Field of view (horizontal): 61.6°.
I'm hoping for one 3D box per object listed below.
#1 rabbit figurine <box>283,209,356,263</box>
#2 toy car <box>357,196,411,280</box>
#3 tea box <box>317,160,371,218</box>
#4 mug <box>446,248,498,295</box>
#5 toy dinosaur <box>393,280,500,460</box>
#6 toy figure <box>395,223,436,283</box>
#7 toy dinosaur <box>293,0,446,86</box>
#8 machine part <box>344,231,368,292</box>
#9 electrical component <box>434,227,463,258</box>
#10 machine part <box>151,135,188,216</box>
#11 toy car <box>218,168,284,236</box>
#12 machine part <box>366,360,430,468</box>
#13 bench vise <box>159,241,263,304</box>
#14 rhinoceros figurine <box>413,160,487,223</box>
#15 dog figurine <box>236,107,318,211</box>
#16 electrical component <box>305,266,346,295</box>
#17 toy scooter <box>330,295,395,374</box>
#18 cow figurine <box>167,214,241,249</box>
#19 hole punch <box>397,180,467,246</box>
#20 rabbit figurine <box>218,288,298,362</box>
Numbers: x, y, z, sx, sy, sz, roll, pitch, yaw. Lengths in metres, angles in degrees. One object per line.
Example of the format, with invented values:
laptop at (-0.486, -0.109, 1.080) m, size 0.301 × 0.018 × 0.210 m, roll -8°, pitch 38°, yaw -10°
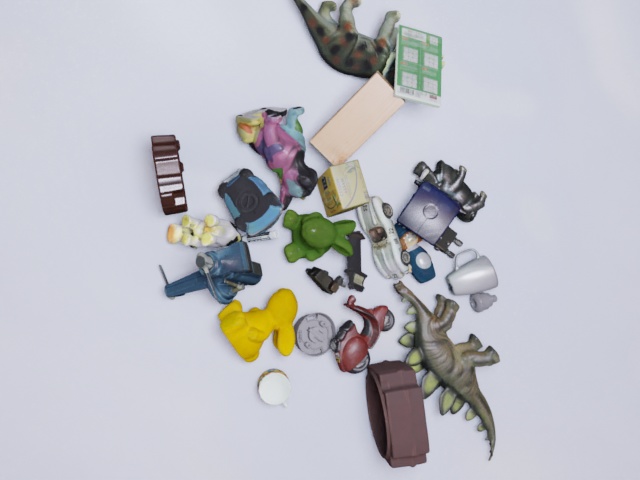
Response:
rabbit figurine at (-0.002, -0.004, 1.178) m, size 0.159 × 0.170 × 0.121 m, roll 8°, pitch 86°, yaw -8°
toy car at (0.147, -0.004, 1.245) m, size 0.056 × 0.073 × 0.201 m, roll -19°, pitch 89°, yaw -45°
tea box at (0.048, -0.110, 1.194) m, size 0.068 × 0.169 × 0.098 m, roll -17°, pitch 88°, yaw -10°
mug at (0.353, 0.081, 1.278) m, size 0.107 × 0.081 × 0.109 m, roll -23°, pitch 96°, yaw -1°
toy dinosaur at (0.305, 0.293, 1.249) m, size 0.198 × 0.105 × 0.471 m, roll -38°, pitch 92°, yaw -3°
toy figure at (0.223, 0.026, 1.273) m, size 0.064 × 0.058 × 0.154 m, roll -27°, pitch 89°, yaw -48°
toy dinosaur at (0.083, -0.449, 1.256) m, size 0.405 × 0.131 × 0.192 m, roll 16°, pitch 83°, yaw -2°
machine part at (0.083, 0.049, 1.244) m, size 0.039 × 0.084 × 0.139 m, roll -8°, pitch 76°, yaw 31°
electrical component at (0.299, -0.002, 1.303) m, size 0.094 × 0.021 × 0.063 m, roll 38°, pitch 82°, yaw -5°
machine part at (-0.317, -0.137, 1.139) m, size 0.056 × 0.179 × 0.179 m, roll -9°, pitch 88°, yaw -12°
toy car at (-0.149, -0.076, 1.192) m, size 0.109 × 0.102 × 0.162 m, roll -39°, pitch 68°, yaw -3°
machine part at (0.161, 0.371, 1.164) m, size 0.087 × 0.201 × 0.201 m, roll -5°, pitch 87°, yaw -7°
bench vise at (-0.237, 0.081, 1.135) m, size 0.241 × 0.223 × 0.129 m, roll -19°, pitch 85°, yaw 17°
rhinoceros figurine at (0.309, -0.124, 1.292) m, size 0.190 × 0.073 × 0.112 m, roll 42°, pitch 92°, yaw -6°
dog figurine at (-0.092, -0.182, 1.211) m, size 0.108 × 0.192 × 0.219 m, roll -31°, pitch 121°, yaw -45°
electrical component at (0.015, 0.089, 1.215) m, size 0.045 × 0.102 × 0.078 m, roll -44°, pitch 104°, yaw -13°
toy scooter at (0.082, 0.202, 1.214) m, size 0.135 × 0.075 × 0.184 m, roll 48°, pitch 70°, yaw -26°
cow figurine at (-0.255, -0.015, 1.172) m, size 0.098 × 0.168 × 0.068 m, roll 13°, pitch 80°, yaw -51°
hole punch at (0.249, -0.060, 1.232) m, size 0.142 × 0.092 × 0.115 m, roll 36°, pitch 114°, yaw 9°
rabbit figurine at (-0.116, 0.182, 1.174) m, size 0.173 × 0.122 × 0.162 m, roll -37°, pitch 97°, yaw -10°
